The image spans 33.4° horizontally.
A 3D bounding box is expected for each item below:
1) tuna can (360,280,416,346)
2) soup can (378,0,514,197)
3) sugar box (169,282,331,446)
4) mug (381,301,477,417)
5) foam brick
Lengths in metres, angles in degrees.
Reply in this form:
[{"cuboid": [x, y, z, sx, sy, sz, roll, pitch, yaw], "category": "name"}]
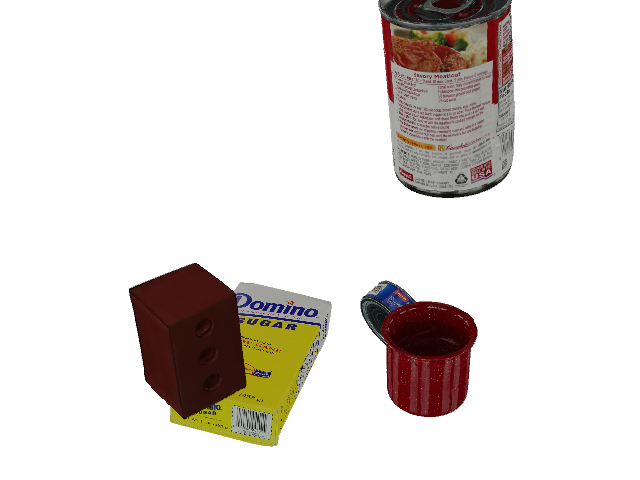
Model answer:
[{"cuboid": [0.088, 0.092, 1.281, 0.033, 0.086, 0.086, -38, 17, -23], "category": "tuna can"}, {"cuboid": [0.069, -0.083, 0.572, 0.068, 0.102, 0.068, -5, 35, 4], "category": "soup can"}, {"cuboid": [-0.056, 0.102, 0.932, 0.093, 0.048, 0.176, 12, 32, 9], "category": "sugar box"}, {"cuboid": [0.115, 0.115, 1.065, 0.093, 0.081, 0.117, 24, 41, 34], "category": "mug"}, {"cuboid": [-0.086, 0.064, 0.698, 0.052, 0.078, 0.051, -24, 37, -29], "category": "foam brick"}]
